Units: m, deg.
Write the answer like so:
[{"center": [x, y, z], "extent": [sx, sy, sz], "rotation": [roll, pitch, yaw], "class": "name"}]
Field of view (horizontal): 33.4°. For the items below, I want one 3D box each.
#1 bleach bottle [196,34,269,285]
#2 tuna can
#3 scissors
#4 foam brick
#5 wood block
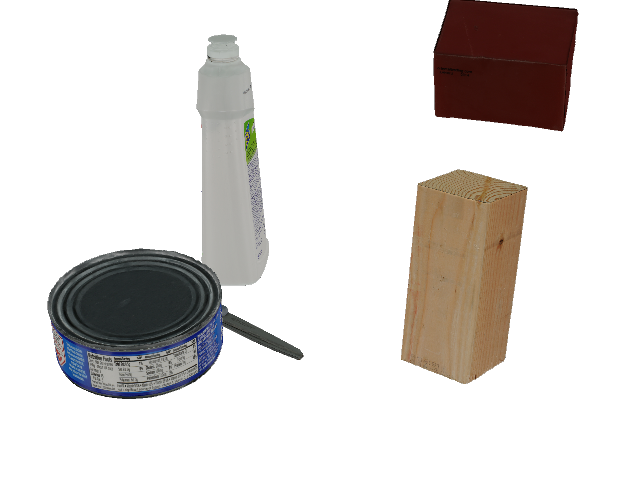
[{"center": [-0.092, -0.084, 1.082], "extent": [0.068, 0.251, 0.102], "rotation": [1, 27, 3], "class": "bleach bottle"}, {"center": [-0.091, 0.041, 0.536], "extent": [0.086, 0.034, 0.086], "rotation": [0, 32, 0], "class": "tuna can"}, {"center": [-0.085, 0.053, 0.901], "extent": [0.202, 0.016, 0.096], "rotation": [14, 26, 22], "class": "scissors"}, {"center": [0.109, -0.104, 0.627], "extent": [0.078, 0.051, 0.053], "rotation": [9, -38, 15], "class": "foam brick"}, {"center": [0.156, 0.038, 1.168], "extent": [0.090, 0.206, 0.090], "rotation": [18, 24, 34], "class": "wood block"}]
